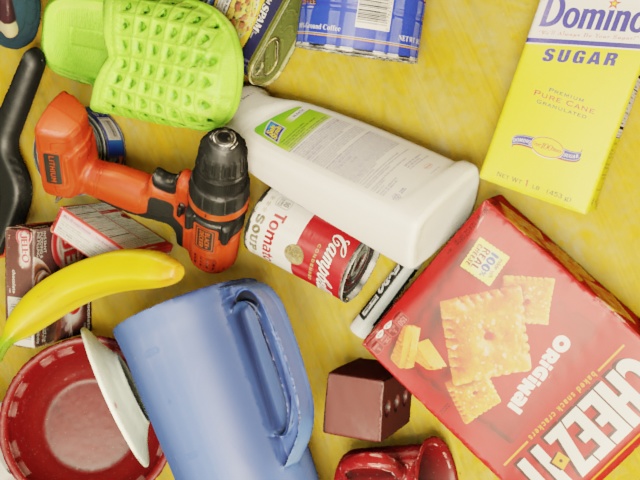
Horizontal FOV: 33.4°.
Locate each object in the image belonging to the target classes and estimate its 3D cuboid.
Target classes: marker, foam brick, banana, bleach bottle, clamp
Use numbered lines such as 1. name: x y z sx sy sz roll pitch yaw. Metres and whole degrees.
1. marker: 0.067 0.034 0.916 0.020 0.020 0.121 41 108 14
2. foam brick: 0.042 0.134 0.904 0.051 0.078 0.053 7 97 23
3. banana: -0.200 0.046 0.927 0.198 0.037 0.069 -26 51 17
4. bleach bottle: 0.002 -0.073 0.901 0.251 0.102 0.068 31 141 26
5. clamp: -0.319 -0.087 1.048 0.165 0.036 0.210 -8 94 32

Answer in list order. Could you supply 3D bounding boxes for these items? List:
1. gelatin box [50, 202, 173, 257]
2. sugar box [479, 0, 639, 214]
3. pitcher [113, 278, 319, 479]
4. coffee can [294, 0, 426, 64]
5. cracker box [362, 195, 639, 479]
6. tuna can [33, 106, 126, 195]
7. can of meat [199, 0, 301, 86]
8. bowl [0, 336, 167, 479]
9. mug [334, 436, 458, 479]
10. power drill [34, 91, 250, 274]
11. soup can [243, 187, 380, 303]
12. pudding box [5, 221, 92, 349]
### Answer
1. gelatin box: -0.193 -0.001 0.990 0.089 0.073 0.030 31 107 16
2. sugar box: 0.198 -0.117 0.834 0.093 0.048 0.176 21 104 19
3. pitcher: -0.070 0.158 0.906 0.145 0.149 0.243 -21 80 -4
4. coffee can: 0.039 -0.219 0.858 0.103 0.102 0.140 11 99 21
5. cracker box: 0.164 0.094 0.854 0.214 0.072 0.164 44 109 12
6. tuna can: -0.230 -0.085 1.018 0.086 0.033 0.086 2 96 22
7. can of meat: -0.059 -0.199 0.926 0.084 0.057 0.102 36 106 18
8. bowl: -0.216 0.173 1.004 0.162 0.055 0.162 2 77 -9
9. mug: 0.058 0.208 0.890 0.082 0.117 0.093 -10 53 28
10. power drill: -0.148 -0.057 0.911 0.188 0.057 0.184 24 146 7
11. soup can: -0.006 0.001 0.917 0.102 0.068 0.068 28 105 18
12. pudding box: -0.255 0.039 1.011 0.039 0.089 0.113 7 99 24
